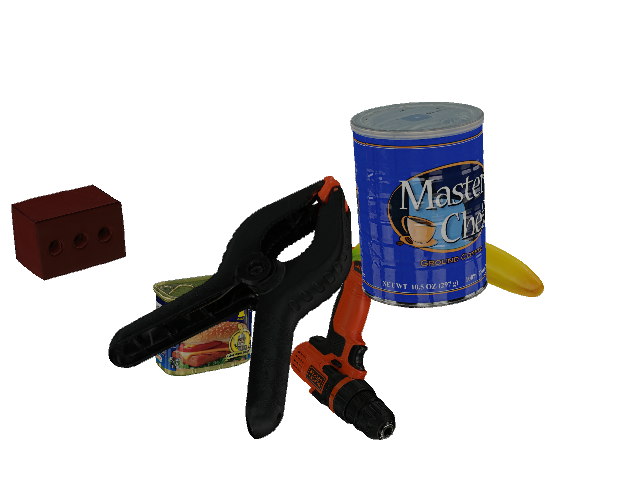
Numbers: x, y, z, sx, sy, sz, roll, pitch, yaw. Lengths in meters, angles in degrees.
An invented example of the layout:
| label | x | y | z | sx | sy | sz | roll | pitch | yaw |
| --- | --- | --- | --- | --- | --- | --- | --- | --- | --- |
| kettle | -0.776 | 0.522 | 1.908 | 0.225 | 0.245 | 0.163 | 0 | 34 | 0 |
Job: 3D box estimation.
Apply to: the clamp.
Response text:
| label | x | y | z | sx | sy | sz | roll | pitch | yaw |
| --- | --- | --- | --- | --- | --- | --- | --- | --- | --- |
| clamp | -0.029 | 0.035 | 0.620 | 0.120 | 0.171 | 0.039 | 33 | -21 | 30 |

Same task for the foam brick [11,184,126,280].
| label | x | y | z | sx | sy | sz | roll | pitch | yaw |
| --- | --- | --- | --- | --- | --- | --- | --- | --- | --- |
| foam brick | -0.210 | -0.008 | 0.890 | 0.078 | 0.053 | 0.051 | -18 | 31 | -33 |

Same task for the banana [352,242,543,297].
| label | x | y | z | sx | sy | sz | roll | pitch | yaw |
| --- | --- | --- | --- | --- | --- | --- | --- | --- | --- |
| banana | 0.120 | 0.020 | 1.043 | 0.198 | 0.037 | 0.069 | 7 | 45 | 14 |

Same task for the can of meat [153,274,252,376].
| label | x | y | z | sx | sy | sz | roll | pitch | yaw |
| --- | --- | --- | --- | --- | --- | --- | --- | --- | --- |
| can of meat | -0.118 | 0.085 | 1.084 | 0.101 | 0.084 | 0.058 | -7 | 20 | -30 |

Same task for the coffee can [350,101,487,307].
| label | x | y | z | sx | sy | sz | roll | pitch | yaw |
| --- | --- | --- | --- | --- | --- | --- | --- | --- | --- |
| coffee can | 0.079 | -0.031 | 0.844 | 0.103 | 0.140 | 0.103 | -4 | 18 | 1 |

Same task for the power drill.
| label | x | y | z | sx | sy | sz | roll | pitch | yaw |
| --- | --- | --- | --- | --- | --- | --- | --- | --- | --- |
| power drill | 0.050 | 0.115 | 1.237 | 0.057 | 0.188 | 0.185 | 13 | 15 | -41 |
